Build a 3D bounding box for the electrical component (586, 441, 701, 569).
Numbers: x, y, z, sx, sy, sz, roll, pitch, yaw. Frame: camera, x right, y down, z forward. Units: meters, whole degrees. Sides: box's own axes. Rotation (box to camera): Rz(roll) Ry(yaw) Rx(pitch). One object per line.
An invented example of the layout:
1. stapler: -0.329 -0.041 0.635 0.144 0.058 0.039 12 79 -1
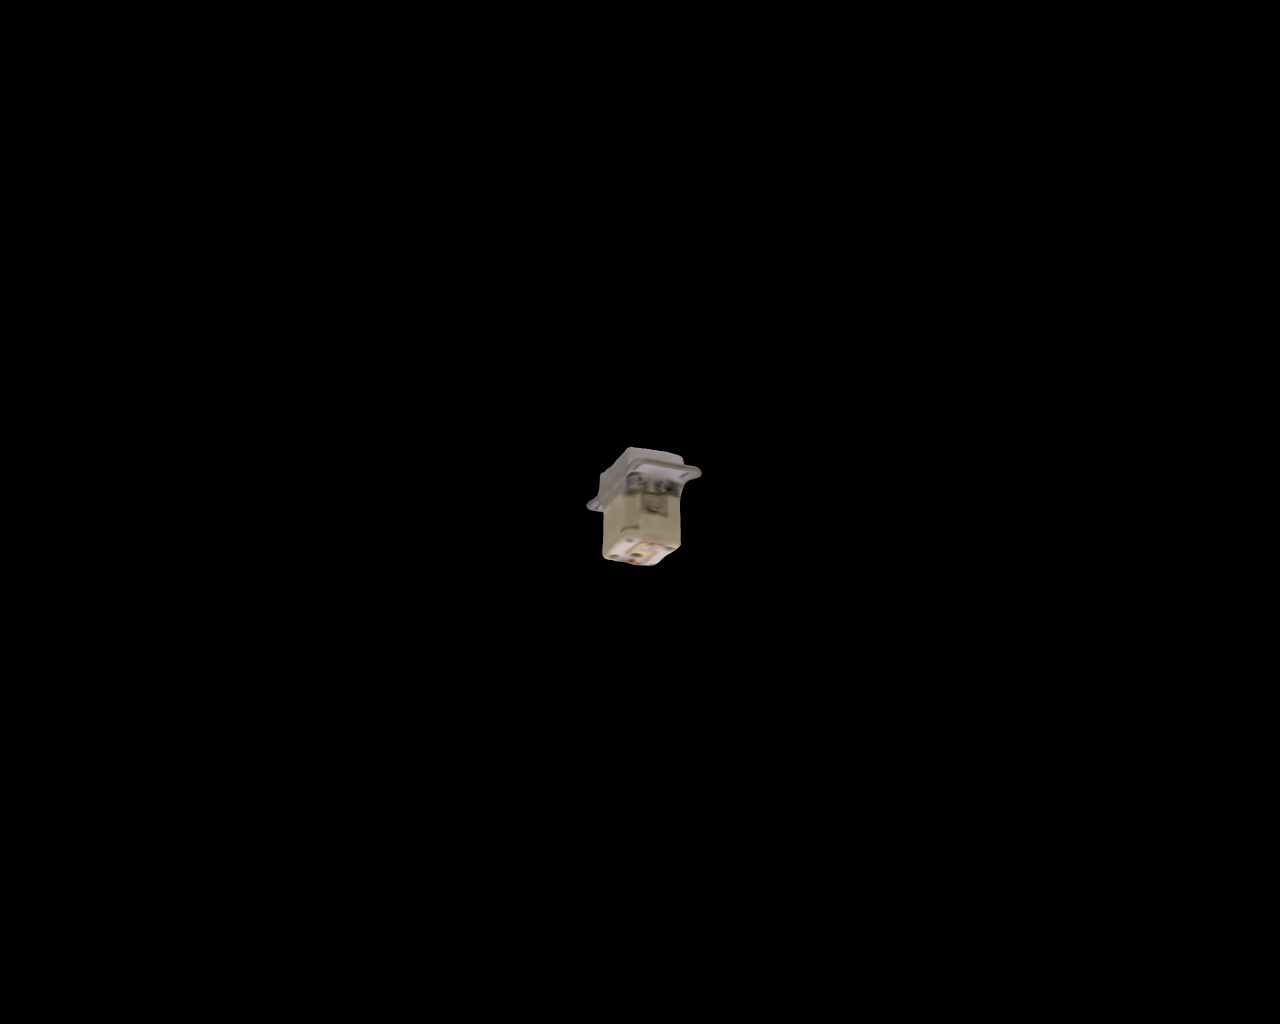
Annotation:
1. electrical component: 0.001 -0.003 0.650 0.042 0.064 0.081 9 -24 -22
